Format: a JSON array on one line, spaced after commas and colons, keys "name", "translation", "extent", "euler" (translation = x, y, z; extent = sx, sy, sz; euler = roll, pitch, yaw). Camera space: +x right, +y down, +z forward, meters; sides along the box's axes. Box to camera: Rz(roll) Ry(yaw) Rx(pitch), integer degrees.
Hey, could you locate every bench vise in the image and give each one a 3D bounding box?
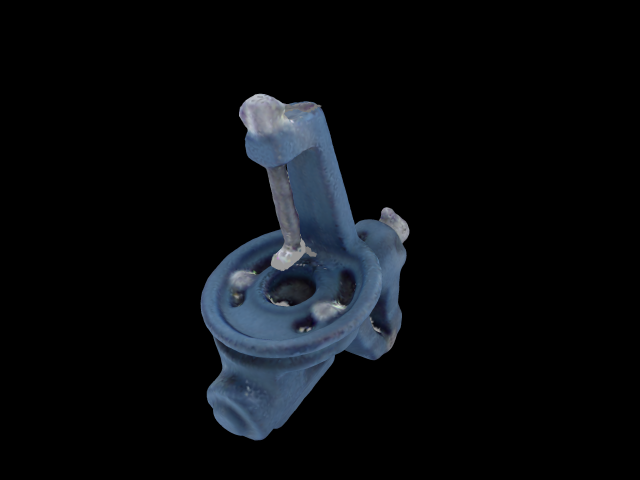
[{"name": "bench vise", "translation": [-0.008, 0.000, 0.404], "extent": [0.121, 0.220, 0.208], "euler": [8, 25, 17]}]
